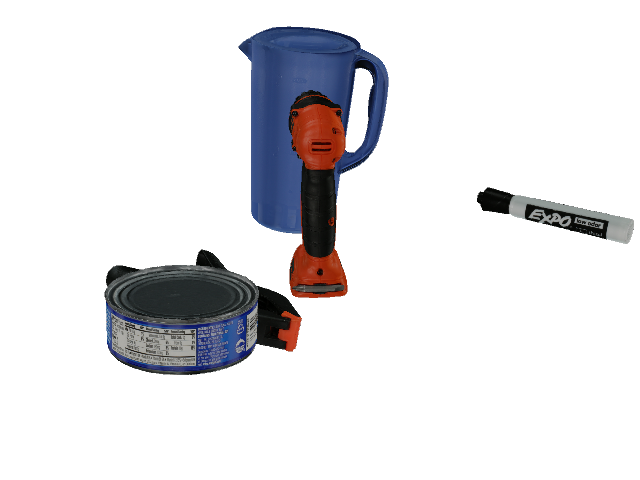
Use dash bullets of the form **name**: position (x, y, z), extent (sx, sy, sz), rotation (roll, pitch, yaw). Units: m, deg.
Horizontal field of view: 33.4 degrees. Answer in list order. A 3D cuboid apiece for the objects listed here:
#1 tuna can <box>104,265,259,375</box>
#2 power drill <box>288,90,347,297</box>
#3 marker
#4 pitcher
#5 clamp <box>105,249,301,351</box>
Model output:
- **tuna can**: position (-0.077, 0.044, 0.600), extent (0.086, 0.034, 0.086), rotation (2, 18, -1)
- **power drill**: position (-0.006, -0.049, 1.061), extent (0.057, 0.188, 0.184), rotation (-2, 18, -1)
- **marker**: position (0.177, -0.020, 0.815), extent (0.121, 0.020, 0.020), rotation (15, 7, 28)
- **pitcher**: position (-0.016, -0.135, 1.322), extent (0.144, 0.243, 0.149), rotation (-10, 27, -29)
- **clamp**: position (-0.080, 0.046, 0.895), extent (0.172, 0.039, 0.120), rotation (21, 26, 25)
